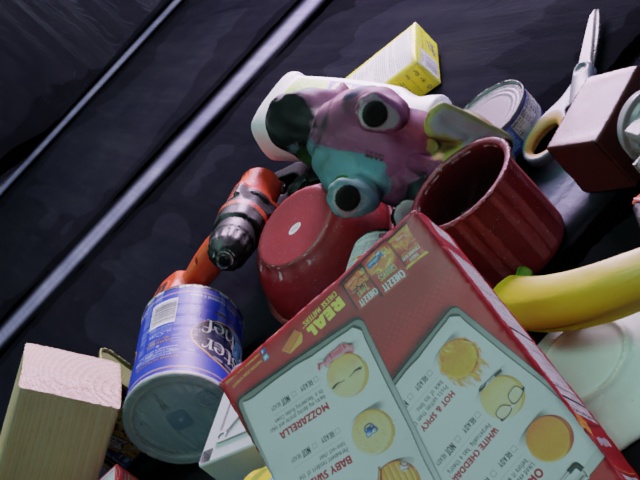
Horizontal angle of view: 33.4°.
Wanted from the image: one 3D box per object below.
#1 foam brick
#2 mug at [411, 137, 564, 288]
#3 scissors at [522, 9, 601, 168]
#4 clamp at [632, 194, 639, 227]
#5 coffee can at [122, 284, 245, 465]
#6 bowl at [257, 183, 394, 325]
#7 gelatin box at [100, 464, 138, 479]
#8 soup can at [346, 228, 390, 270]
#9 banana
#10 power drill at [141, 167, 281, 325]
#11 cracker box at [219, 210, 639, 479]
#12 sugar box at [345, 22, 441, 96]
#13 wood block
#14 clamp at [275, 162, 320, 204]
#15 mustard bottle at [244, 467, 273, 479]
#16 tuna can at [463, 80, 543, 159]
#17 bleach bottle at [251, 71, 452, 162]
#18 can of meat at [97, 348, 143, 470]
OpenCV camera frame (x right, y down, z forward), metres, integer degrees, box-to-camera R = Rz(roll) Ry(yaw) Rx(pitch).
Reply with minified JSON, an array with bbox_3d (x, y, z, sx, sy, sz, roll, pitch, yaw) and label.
[{"bbox_3d":[0.216,-0.081,0.794,0.051,0.053,0.078,-6,45,57],"label":"foam brick"},{"bbox_3d":[0.120,-0.008,0.804,0.117,0.081,0.093,-45,23,5],"label":"mug"},{"bbox_3d":[0.212,-0.129,0.920,0.096,0.016,0.201,-34,26,27],"label":"scissors"},{"bbox_3d":[0.263,-0.013,0.621,0.164,0.036,0.210,-52,21,2],"label":"clamp"},{"bbox_3d":[-0.123,0.121,0.986,0.103,0.102,0.140,-38,25,19],"label":"coffee can"},{"bbox_3d":[-0.007,0.001,1.004,0.162,0.055,0.162,-30,39,28],"label":"bowl"},{"bbox_3d":[-0.178,0.247,0.919,0.089,0.073,0.030,-43,24,10],"label":"gelatin box"},{"bbox_3d":[0.047,0.049,0.857,0.069,0.068,0.102,-27,30,38],"label":"soup can"},{"bbox_3d":[0.164,0.028,0.676,0.069,0.037,0.198,-52,16,-21],"label":"banana"},{"bbox_3d":[-0.112,0.026,1.106,0.188,0.057,0.184,-50,8,27],"label":"power drill"},{"bbox_3d":[0.062,0.117,0.600,0.164,0.072,0.214,-42,59,13],"label":"cracker box"},{"bbox_3d":[0.054,-0.159,1.201,0.176,0.048,0.093,-38,27,28],"label":"sugar box"},{"bbox_3d":[-0.252,0.211,0.974,0.090,0.090,0.206,-117,43,-67],"label":"wood block"},{"bbox_3d":[-0.017,-0.042,1.146,0.120,0.039,0.172,-51,26,-22],"label":"clamp"},{"bbox_3d":[-0.009,0.195,0.732,0.096,0.058,0.192,-49,23,-16],"label":"mustard bottle"},{"bbox_3d":[0.155,-0.100,0.949,0.086,0.033,0.086,-38,25,21],"label":"tuna can"},{"bbox_3d":[0.049,-0.123,1.083,0.251,0.068,0.102,7,52,42],"label":"bleach bottle"},{"bbox_3d":[-0.203,0.171,1.049,0.084,0.102,0.057,-46,23,7],"label":"can of meat"}]
